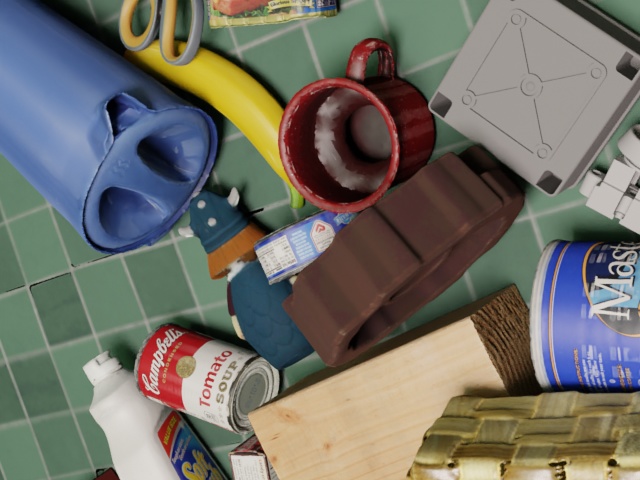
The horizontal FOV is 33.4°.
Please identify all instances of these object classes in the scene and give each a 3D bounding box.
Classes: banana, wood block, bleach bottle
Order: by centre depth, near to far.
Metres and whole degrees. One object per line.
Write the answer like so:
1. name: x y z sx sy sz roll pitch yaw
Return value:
1. wood block: 0.062 0.120 0.783 0.206 0.090 0.090 -28 88 32
2. banana: -0.077 -0.107 0.834 0.198 0.037 0.070 42 122 14
3. bleach bottle: -0.127 0.207 0.908 0.068 0.102 0.251 -36 84 21

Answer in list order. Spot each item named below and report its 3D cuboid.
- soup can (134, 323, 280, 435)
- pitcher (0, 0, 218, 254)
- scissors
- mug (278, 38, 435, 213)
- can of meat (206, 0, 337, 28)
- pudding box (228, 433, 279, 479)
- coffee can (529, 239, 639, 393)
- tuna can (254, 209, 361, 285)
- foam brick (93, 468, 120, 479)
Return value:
1. soup can: -0.093 0.114 0.879 0.102 0.068 0.068 15 110 32
2. pitcher: -0.207 -0.102 0.859 0.243 0.144 0.149 39 113 25
3. scissors: -0.122 -0.232 0.824 0.096 0.016 0.202 -5 85 38
4. mug: 0.031 -0.084 0.751 0.093 0.081 0.117 13 110 26
5. can of meat: -0.039 -0.201 0.776 0.102 0.057 0.084 2 106 29
6. pudding box: -0.028 0.205 0.857 0.039 0.089 0.113 -7 100 30
7. coffee can: 0.215 0.051 0.670 0.141 0.102 0.103 1 103 29
8. tuna can: -0.005 0.001 0.793 0.086 0.086 0.034 -26 87 32
9. foam brick: -0.200 0.264 0.996 0.078 0.051 0.053 50 119 9
